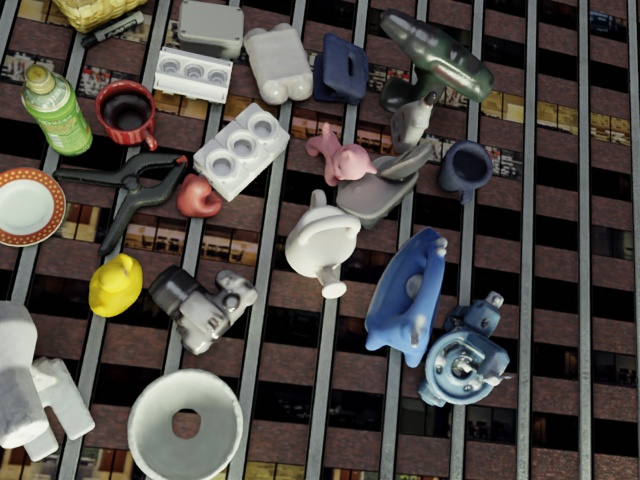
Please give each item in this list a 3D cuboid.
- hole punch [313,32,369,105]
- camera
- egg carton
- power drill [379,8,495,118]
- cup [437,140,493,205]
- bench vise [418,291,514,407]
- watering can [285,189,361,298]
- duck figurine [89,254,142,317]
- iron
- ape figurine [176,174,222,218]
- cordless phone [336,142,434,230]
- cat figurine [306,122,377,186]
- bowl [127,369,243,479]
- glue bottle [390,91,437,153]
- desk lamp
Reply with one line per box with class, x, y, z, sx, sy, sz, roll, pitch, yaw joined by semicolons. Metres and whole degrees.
hole punch;0.043;-0.317;1.059;0.101;0.091;0.109;3;76;-12
camera;-0.191;0.091;0.906;0.137;0.100;0.143;43;72;0
egg carton;-0.074;-0.320;1.045;0.107;0.069;0.150;-17;81;-16
power drill;0.183;-0.298;1.024;0.230;0.208;0.076;23;73;-6
cup;0.258;-0.113;1.057;0.092;0.095;0.118;7;76;-11
bench vise;0.243;0.168;0.922;0.121;0.219;0.207;16;74;-8
watering can;0.011;0.003;0.923;0.101;0.194;0.173;-27;84;-17
duck figurine;-0.321;0.067;0.891;0.077;0.086;0.105;27;73;-5
iron;0.170;0.076;0.969;0.119;0.141;0.258;22;73;-6
ape figurine;-0.202;-0.077;0.948;0.076;0.092;0.078;-19;82;-16
cordless phone;0.113;-0.101;0.975;0.094;0.185;0.148;43;72;0
cat figurine;0.039;-0.151;1.005;0.067;0.117;0.128;-34;86;-17
bowl;-0.203;0.282;0.873;0.167;0.074;0.167;3;77;-12
glue bottle;0.170;-0.219;1.021;0.037;0.173;0.078;-3;77;-13
desk lamp;-0.407;0.195;0.775;0.118;0.213;0.203;-30;85;-17
